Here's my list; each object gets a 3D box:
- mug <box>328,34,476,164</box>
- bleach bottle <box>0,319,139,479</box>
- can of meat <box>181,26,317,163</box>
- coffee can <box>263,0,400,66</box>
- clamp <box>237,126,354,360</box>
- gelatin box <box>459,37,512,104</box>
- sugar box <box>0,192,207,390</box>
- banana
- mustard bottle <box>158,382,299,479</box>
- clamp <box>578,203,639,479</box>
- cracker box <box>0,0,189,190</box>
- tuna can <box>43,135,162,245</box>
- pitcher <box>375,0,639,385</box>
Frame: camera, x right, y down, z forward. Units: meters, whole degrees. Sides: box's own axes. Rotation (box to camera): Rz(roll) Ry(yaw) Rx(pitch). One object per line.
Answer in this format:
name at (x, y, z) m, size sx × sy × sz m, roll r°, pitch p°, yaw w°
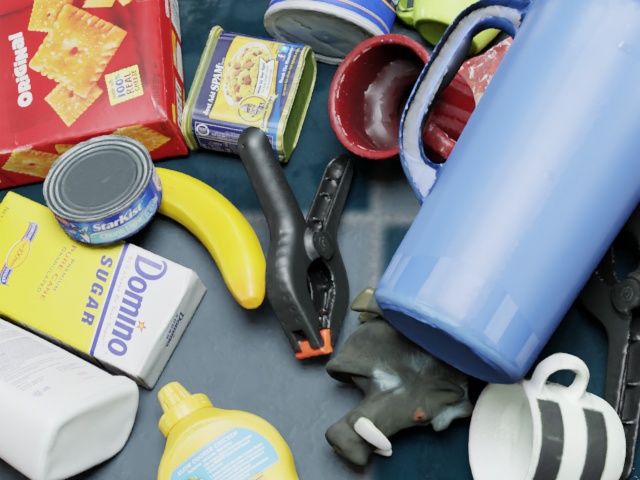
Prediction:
mug at (0.074, -0.094, 0.806) m, size 0.117 × 0.081 × 0.093 m, roll 43°, pitch 108°, yaw 30°
bleach bottle at (-0.262, 0.088, 0.801) m, size 0.251 × 0.102 × 0.068 m, roll 26°, pitch 111°, yaw 26°
can of meat at (-0.055, -0.117, 0.867) m, size 0.084 × 0.057 × 0.102 m, roll 11°, pitch 69°, yaw 12°
coffee can at (0.021, -0.226, 0.866) m, size 0.103 × 0.102 × 0.140 m, roll 12°, pitch 77°, yaw 14°
clamp at (-0.005, 0.001, 0.801) m, size 0.039 × 0.120 × 0.171 m, roll -13°, pitch 83°, yaw 44°
gelatin box at (0.151, -0.119, 0.848) m, size 0.089 × 0.030 × 0.073 m, roll -29°, pitch 66°, yaw -3°
sugar box at (-0.187, 0.037, 0.828) m, size 0.176 × 0.048 × 0.093 m, roll 21°, pitch 71°, yaw 18°
banana at (-0.098, -0.012, 0.827) m, size 0.198 × 0.037 × 0.069 m, roll 30°, pitch 64°, yaw 32°
mustard bottle at (-0.057, 0.177, 0.739) m, size 0.096 × 0.058 × 0.192 m, roll -35°, pitch 66°, yaw -7°
clamp at (0.230, 0.039, 0.725) m, size 0.036 × 0.165 × 0.210 m, roll 14°, pitch 52°, yaw -32°
cracker box at (-0.224, -0.137, 0.895) m, size 0.214 × 0.072 × 0.164 m, roll -9°, pitch 65°, yaw 6°
tuna can at (-0.165, -0.038, 0.816) m, size 0.086 × 0.034 × 0.086 m, roll -7°, pitch 51°, yaw 8°
pitcher at (0.130, -0.039, 0.693) m, size 0.149 × 0.144 × 0.242 m, roll 17°, pitch 71°, yaw 55°
